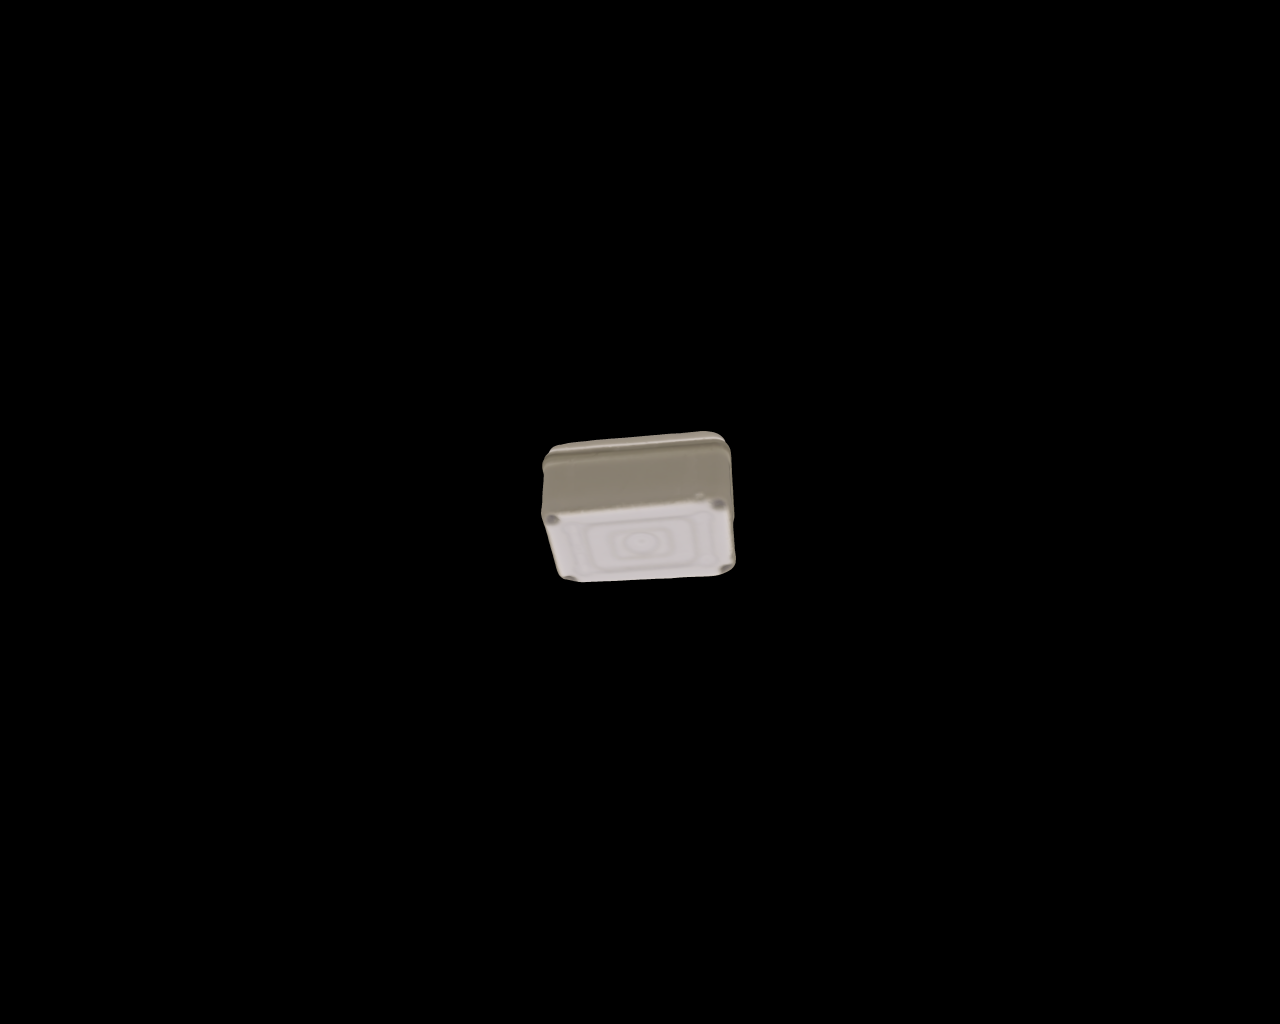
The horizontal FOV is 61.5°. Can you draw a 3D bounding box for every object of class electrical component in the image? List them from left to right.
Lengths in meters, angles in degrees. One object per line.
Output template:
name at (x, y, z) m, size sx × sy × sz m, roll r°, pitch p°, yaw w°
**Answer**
electrical component at (0.001, -0.003, 0.650) m, size 0.113 × 0.057 × 0.078 m, roll -4°, pitch -39°, yaw 5°
